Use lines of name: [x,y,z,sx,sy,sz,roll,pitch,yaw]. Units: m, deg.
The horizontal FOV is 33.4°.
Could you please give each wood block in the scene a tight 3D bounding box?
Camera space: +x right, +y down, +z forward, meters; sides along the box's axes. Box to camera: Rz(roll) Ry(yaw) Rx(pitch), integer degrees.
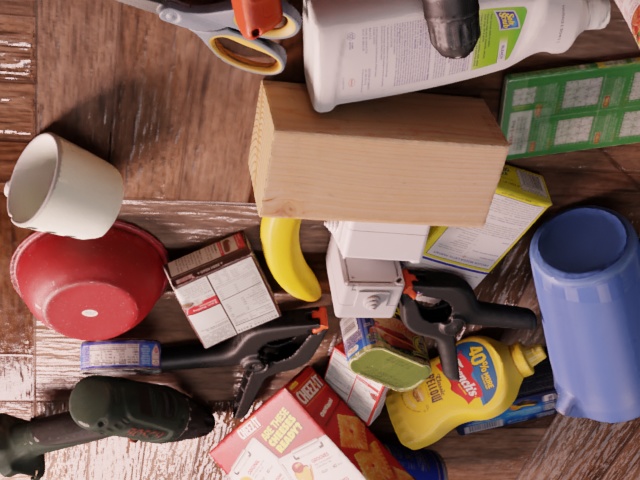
wood block: [0.048,-0.075,0.943,0.206,0.090,0.091,2,126,-13]

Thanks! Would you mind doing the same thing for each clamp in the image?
clamp: [-0.083,0.126,1.185,0.164,0.036,0.210,29,129,-36]
clamp: [0.133,0.088,1.118,0.171,0.039,0.120,28,113,-29]

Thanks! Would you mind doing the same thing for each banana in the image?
banana: [-0.025,-0.001,1.058,0.069,0.037,0.198,-2,137,-8]

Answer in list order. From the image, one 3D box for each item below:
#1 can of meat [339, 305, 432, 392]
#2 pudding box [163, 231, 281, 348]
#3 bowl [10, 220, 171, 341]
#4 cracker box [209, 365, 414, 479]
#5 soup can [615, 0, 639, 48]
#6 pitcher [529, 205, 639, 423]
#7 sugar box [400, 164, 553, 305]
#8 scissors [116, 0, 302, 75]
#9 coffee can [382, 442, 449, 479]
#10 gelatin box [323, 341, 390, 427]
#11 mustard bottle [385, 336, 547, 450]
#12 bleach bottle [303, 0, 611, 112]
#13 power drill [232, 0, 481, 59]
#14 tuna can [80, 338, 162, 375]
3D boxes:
can of meat: [0.069,0.109,1.161,0.102,0.084,0.058,25,127,-33]
pudding box: [-0.098,0.053,1.092,0.090,0.039,0.113,-24,140,-3]
bowl: [-0.227,0.051,1.062,0.162,0.055,0.162,-5,138,-5]
cracker box: [-0.001,0.276,1.253,0.214,0.072,0.164,48,125,3]
soup can: [0.274,-0.194,0.856,0.068,0.102,0.068,-6,138,-5]
pitcher: [0.306,0.072,1.148,0.145,0.149,0.242,-7,137,19]
sugar box: [0.144,-0.005,1.082,0.093,0.048,0.176,15,136,-25]
scissors: [-0.100,-0.187,0.842,0.201,0.016,0.096,24,145,-31]
coffee can: [0.079,0.311,1.370,0.140,0.103,0.103,14,133,-24]
gelatin box: [0.044,0.161,1.225,0.073,0.030,0.089,34,137,18]
mustard bottle: [0.170,0.165,1.232,0.192,0.096,0.058,-26,148,16]
bleach bottle: [0.114,-0.170,0.882,0.250,0.068,0.102,-7,137,-6]
power drill: [0.026,-0.205,0.780,0.187,0.057,0.184,-16,114,-9]
tuna can: [-0.211,0.125,1.133,0.086,0.034,0.086,-2,170,-1]
